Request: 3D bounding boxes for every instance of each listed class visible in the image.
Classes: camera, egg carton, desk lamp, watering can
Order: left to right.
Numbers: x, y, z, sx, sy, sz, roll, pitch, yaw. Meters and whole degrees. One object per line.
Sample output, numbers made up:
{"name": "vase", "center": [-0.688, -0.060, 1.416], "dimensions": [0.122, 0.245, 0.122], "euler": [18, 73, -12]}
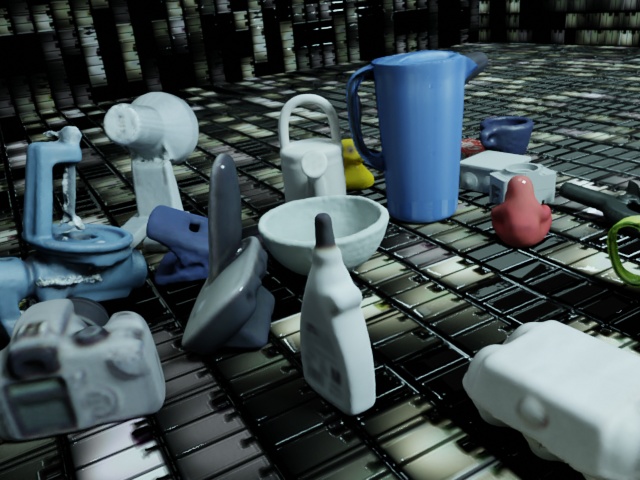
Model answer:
{"name": "camera", "center": [-0.223, 0.098, 0.535], "dimensions": [0.143, 0.101, 0.136], "euler": [-9, 24, -8]}
{"name": "desk lamp", "center": [-0.263, -0.116, 0.894], "dimensions": [0.118, 0.214, 0.203], "euler": [-3, 24, 6]}
{"name": "watering can", "center": [-0.009, -0.125, 0.884], "dimensions": [0.101, 0.194, 0.172], "euler": [-15, 25, -21]}
{"name": "egg carton", "center": [0.187, 0.120, 0.431], "dimensions": [0.107, 0.069, 0.149], "euler": [-21, 28, -31]}

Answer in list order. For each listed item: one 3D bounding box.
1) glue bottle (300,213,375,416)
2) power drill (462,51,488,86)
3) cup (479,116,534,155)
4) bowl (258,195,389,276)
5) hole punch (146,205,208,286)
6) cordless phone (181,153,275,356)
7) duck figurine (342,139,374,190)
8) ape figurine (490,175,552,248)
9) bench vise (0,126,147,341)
{"name": "glue bottle", "center": [0.011, 0.059, 0.481], "dimensions": [0.037, 0.173, 0.077], "euler": [-20, 27, -30]}
{"name": "power drill", "center": [0.211, -0.223, 1.043], "dimensions": [0.230, 0.209, 0.075], "euler": [-17, 26, -25]}
{"name": "cup", "center": [0.325, -0.165, 1.028], "dimensions": [0.118, 0.095, 0.091], "euler": [-23, 29, -35]}
{"name": "bowl", "center": [0.007, 0.003, 0.736], "dimensions": [0.167, 0.075, 0.167], "euler": [-5, 23, 2]}
{"name": "hole punch", "center": [-0.173, -0.001, 0.763], "dimensions": [0.101, 0.091, 0.108], "euler": [-8, 23, -5]}
{"name": "cordless phone", "center": [-0.105, 0.012, 0.599], "dimensions": [0.094, 0.185, 0.147], "euler": [-6, 23, -1]}
{"name": "duck figurine", "center": [0.048, -0.143, 1.048], "dimensions": [0.104, 0.086, 0.078], "euler": [14, 30, 37]}
{"name": "ape figurine", "center": [0.266, -0.042, 0.760], "dimensions": [0.077, 0.092, 0.076], "euler": [6, 26, 25]}
{"name": "bench vise", "center": [-0.302, -0.005, 0.639], "dimensions": [0.121, 0.220, 0.208], "euler": [7, 27, 27]}
